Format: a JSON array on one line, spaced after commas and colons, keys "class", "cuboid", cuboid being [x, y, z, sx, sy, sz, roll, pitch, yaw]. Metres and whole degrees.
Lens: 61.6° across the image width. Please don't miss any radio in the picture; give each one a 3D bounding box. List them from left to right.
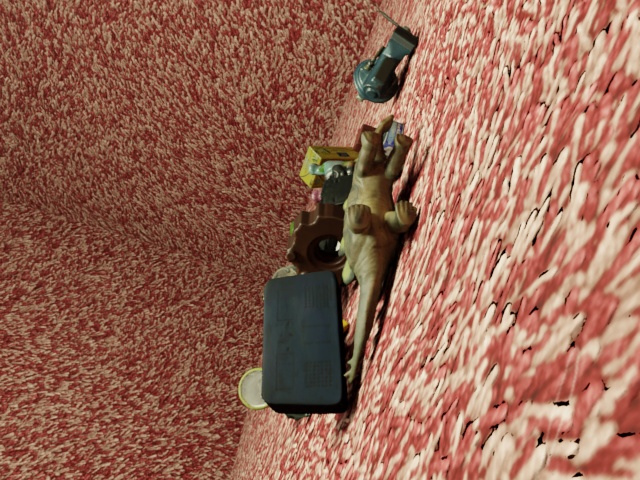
[{"class": "radio", "cuboid": [-0.027, 0.170, 0.899, 0.073, 0.131, 0.230, 76, -170, -58]}]

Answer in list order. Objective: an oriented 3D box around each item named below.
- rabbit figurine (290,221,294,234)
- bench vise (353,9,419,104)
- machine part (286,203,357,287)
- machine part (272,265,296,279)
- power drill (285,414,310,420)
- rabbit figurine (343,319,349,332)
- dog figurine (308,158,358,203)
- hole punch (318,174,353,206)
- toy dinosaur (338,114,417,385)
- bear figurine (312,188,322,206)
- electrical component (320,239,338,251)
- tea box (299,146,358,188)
[{"class": "rabbit figurine", "cuboid": [-0.003, -0.004, 1.381, 0.170, 0.121, 0.159, 6, 107, 45]}, {"class": "bench vise", "cuboid": [0.153, -0.434, 1.380, 0.240, 0.129, 0.223, 143, 145, -70]}, {"class": "machine part", "cuboid": [0.020, 0.013, 1.064, 0.056, 0.179, 0.179, -87, 16, -57]}, {"class": "machine part", "cuboid": [-0.033, 0.085, 1.182, 0.243, 0.079, 0.079, -14, -54, -64]}, {"class": "power drill", "cuboid": [-0.044, 0.301, 1.240, 0.207, 0.086, 0.231, -126, 52, -78]}, {"class": "rabbit figurine", "cuboid": [-0.026, 0.180, 1.041, 0.173, 0.162, 0.121, -114, 35, -47]}, {"class": "dog figurine", "cuboid": [0.080, -0.146, 1.308, 0.219, 0.191, 0.108, -3, 86, 53]}, {"class": "hole punch", "cuboid": [0.062, -0.078, 1.152, 0.142, 0.116, 0.092, -79, -22, -46]}, {"class": "toy dinosaur", "cuboid": [0.085, -0.011, 0.884, 0.198, 0.105, 0.471, 103, 179, -63]}, {"class": "bear figurine", "cuboid": [0.031, -0.119, 1.560, 0.196, 0.132, 0.120, -88, 20, -48]}, {"class": "electrical component", "cuboid": [0.037, -0.022, 1.244, 0.114, 0.058, 0.134, 17, -92, -53]}, {"class": "tea box", "cuboid": [0.040, -0.198, 1.465, 0.068, 0.169, 0.098, 51, 132, 39]}]
